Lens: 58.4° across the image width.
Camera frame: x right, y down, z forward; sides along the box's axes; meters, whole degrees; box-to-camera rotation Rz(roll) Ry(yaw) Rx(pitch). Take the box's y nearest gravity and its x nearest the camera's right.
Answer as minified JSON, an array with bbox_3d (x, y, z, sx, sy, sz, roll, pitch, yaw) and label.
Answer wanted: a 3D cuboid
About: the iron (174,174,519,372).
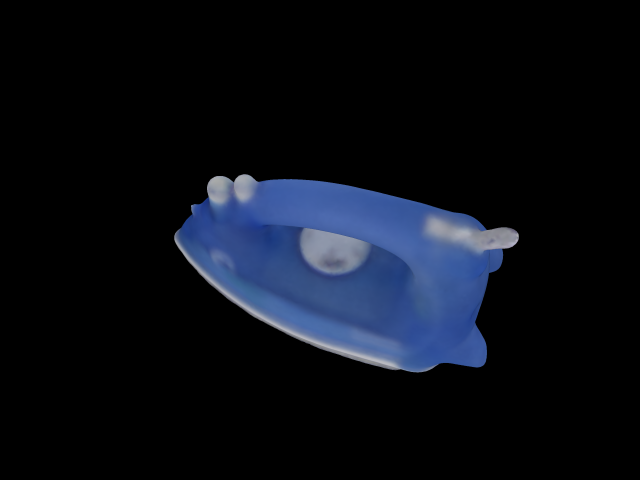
[{"bbox_3d":[0.004,0.001,0.400,0.258,0.141,0.119,14,64,7],"label":"iron"}]
